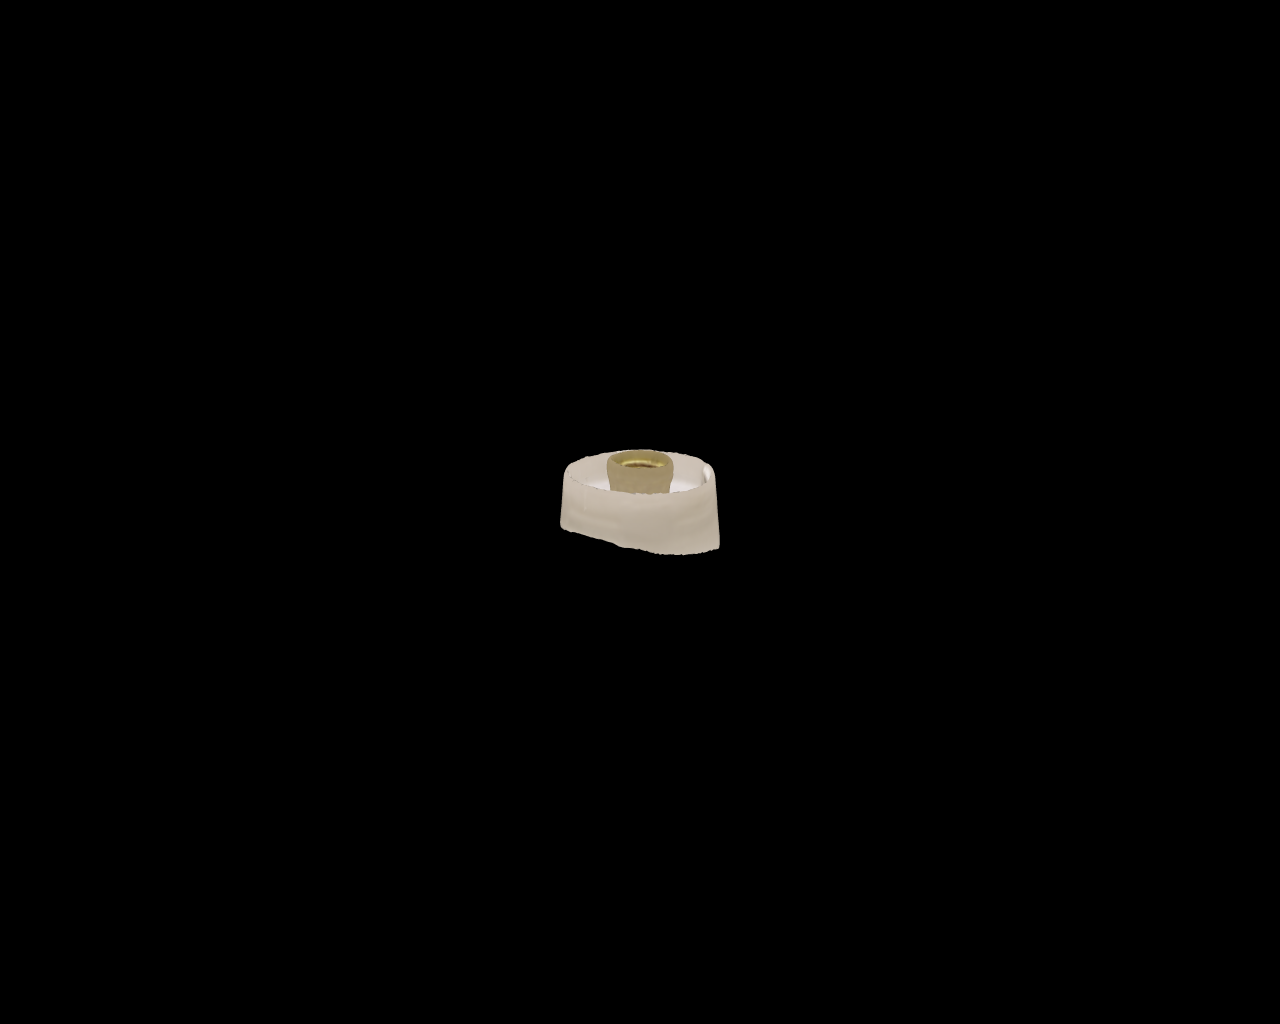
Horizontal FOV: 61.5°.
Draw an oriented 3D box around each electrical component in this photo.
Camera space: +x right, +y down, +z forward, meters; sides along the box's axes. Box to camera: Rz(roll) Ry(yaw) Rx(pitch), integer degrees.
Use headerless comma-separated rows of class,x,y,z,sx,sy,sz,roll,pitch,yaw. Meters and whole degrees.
electrical component,0.001,-0.003,0.650,0.099,0.064,0.099,0,20,0
